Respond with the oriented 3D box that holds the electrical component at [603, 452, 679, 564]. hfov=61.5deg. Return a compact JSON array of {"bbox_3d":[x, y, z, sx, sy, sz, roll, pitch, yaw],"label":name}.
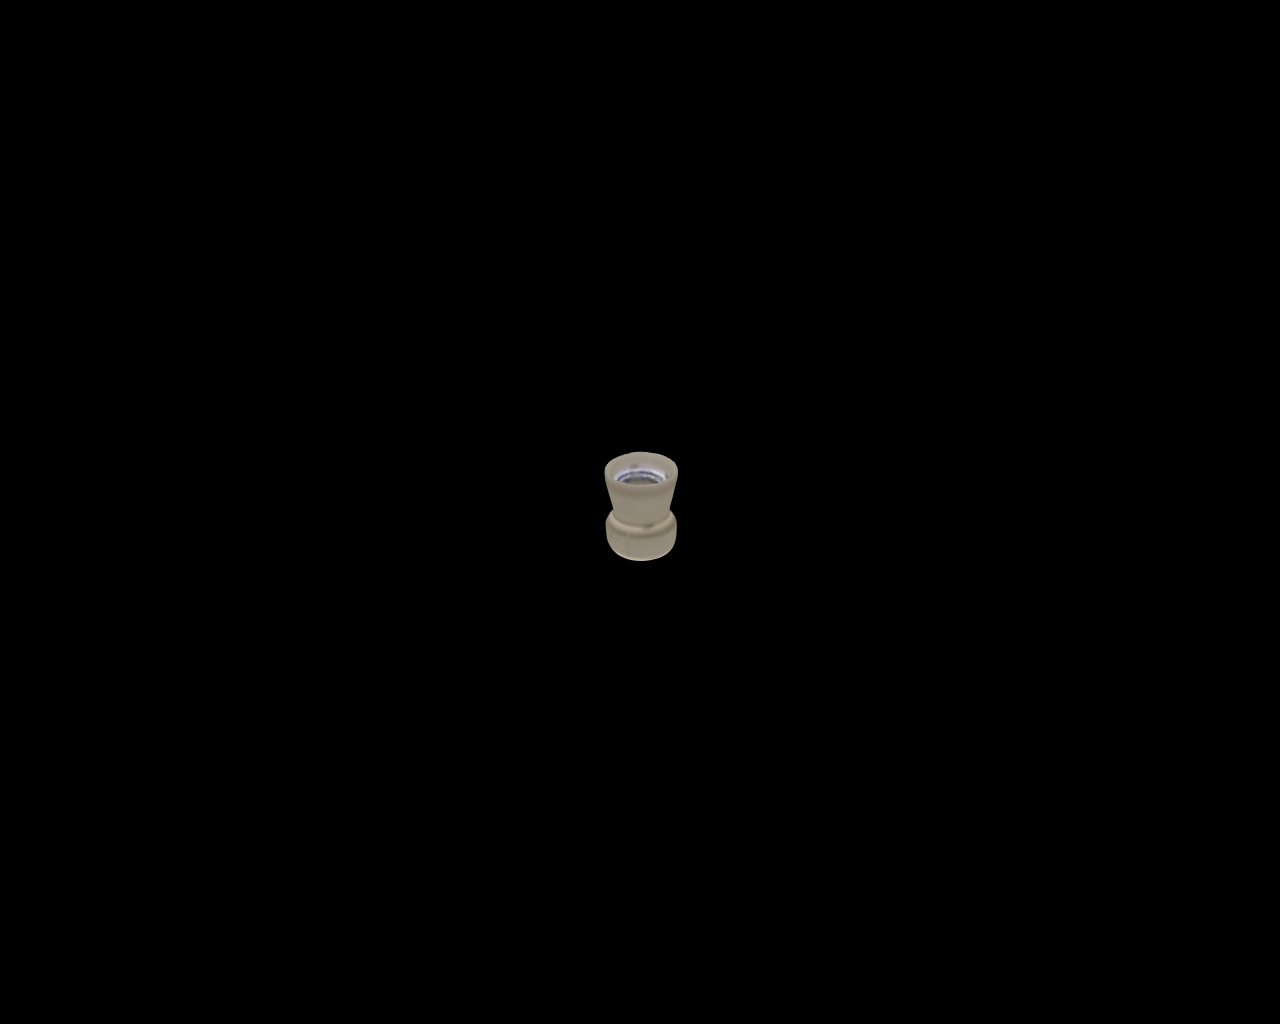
[{"bbox_3d":[0.001,-0.003,0.650,0.045,0.055,0.045,0,30,0],"label":"electrical component"}]
